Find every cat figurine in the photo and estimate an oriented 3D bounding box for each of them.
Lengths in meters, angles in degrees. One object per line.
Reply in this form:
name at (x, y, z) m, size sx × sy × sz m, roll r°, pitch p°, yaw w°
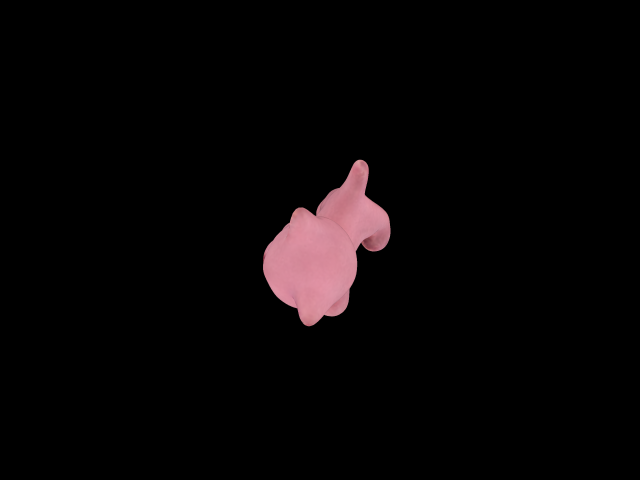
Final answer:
cat figurine at (0.004, 0.001, 0.400) m, size 0.067 × 0.118 × 0.128 m, roll 26°, pitch 69°, yaw 11°
